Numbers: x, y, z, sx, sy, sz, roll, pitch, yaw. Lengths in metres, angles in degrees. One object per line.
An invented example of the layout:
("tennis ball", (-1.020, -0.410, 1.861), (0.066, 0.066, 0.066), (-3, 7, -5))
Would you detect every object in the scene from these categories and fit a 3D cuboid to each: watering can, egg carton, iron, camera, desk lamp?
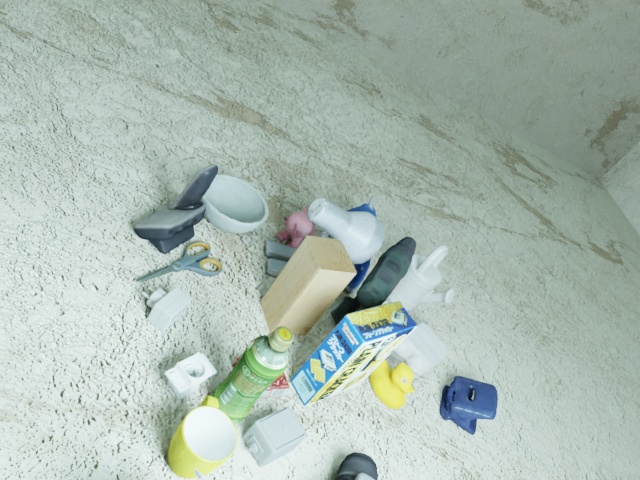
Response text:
("watering can", (0.261, 0.088, 1.432), (0.173, 0.194, 0.101), (37, 34, 1))
("egg carton", (0.223, 0.251, 1.314), (0.107, 0.069, 0.151), (49, 36, 17))
("iron", (0.104, 0.004, 1.440), (0.119, 0.141, 0.258), (23, 36, -19))
("camera", (0.071, 0.426, 0.939), (0.143, 0.100, 0.137), (35, 34, -3))
("desk lamp", (0.012, 0.005, 1.292), (0.204, 0.213, 0.117), (16, 38, -27))

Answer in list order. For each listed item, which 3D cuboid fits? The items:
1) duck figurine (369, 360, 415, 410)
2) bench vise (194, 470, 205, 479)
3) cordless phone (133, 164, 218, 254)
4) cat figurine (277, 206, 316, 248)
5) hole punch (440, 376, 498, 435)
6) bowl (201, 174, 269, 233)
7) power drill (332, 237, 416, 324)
("duck figurine", (0.157, 0.289, 1.195), (0.078, 0.086, 0.104), (-1, 49, -42))
("bench vise", (-0.211, 0.354, 0.666), (0.208, 0.219, 0.121), (-9, 54, -47))
("cordless phone", (-0.281, -0.075, 1.152), (0.094, 0.185, 0.148), (37, 34, 2))
("cat figurine", (-0.042, -0.034, 1.376), (0.067, 0.117, 0.128), (47, 35, 16))
("hole punch", (0.328, 0.355, 1.262), (0.101, 0.091, 0.109), (34, 34, -4))
("bowl", (-0.206, -0.071, 1.313), (0.168, 0.074, 0.167), (24, 36, -18))
("power drill", (0.120, 0.105, 1.273), (0.075, 0.208, 0.230), (38, 34, 3))
